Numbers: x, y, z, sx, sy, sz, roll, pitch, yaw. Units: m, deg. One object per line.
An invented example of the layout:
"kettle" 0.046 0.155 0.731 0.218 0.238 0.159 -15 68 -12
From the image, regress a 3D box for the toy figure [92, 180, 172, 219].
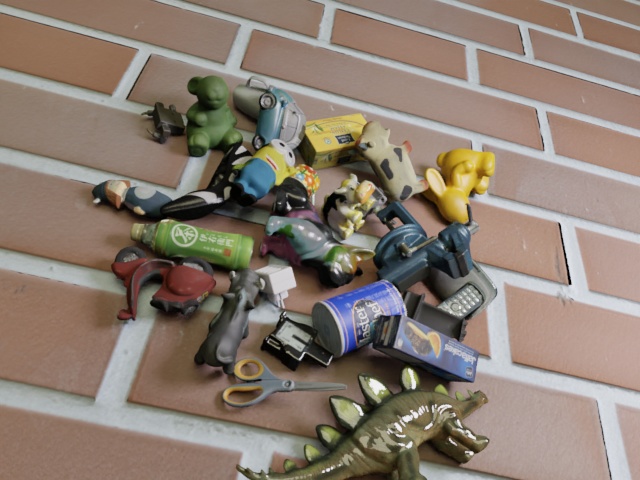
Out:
"toy figure" -0.366 -0.083 1.042 0.154 0.057 0.064 17 13 -2

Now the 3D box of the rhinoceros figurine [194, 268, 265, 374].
"rhinoceros figurine" -0.152 0.132 0.907 0.073 0.112 0.190 17 48 1

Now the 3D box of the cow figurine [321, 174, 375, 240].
"cow figurine" 0.055 -0.080 1.087 0.098 0.167 0.068 41 59 13

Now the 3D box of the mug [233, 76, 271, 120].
"mug" -0.152 -0.334 1.259 0.107 0.109 0.081 22 59 16

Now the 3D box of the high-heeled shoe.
"high-heeled shoe" -0.224 -0.127 1.081 0.249 0.086 0.145 -14 78 -44

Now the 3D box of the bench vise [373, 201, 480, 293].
"bench vise" 0.186 -0.008 1.066 0.223 0.128 0.241 -40 44 8

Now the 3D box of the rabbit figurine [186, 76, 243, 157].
"rabbit figurine" -0.227 -0.286 1.156 0.121 0.170 0.159 -3 56 -18

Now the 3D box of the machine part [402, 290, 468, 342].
"machine part" 0.210 0.147 1.010 0.139 0.039 0.084 22 72 21

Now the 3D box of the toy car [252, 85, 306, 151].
"toy car" -0.083 -0.250 1.176 0.103 0.109 0.161 11 88 10

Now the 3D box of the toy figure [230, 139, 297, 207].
"toy figure" -0.120 -0.137 1.077 0.089 0.082 0.180 2 40 34

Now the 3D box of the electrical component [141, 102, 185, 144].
"electrical component" -0.345 -0.260 1.186 0.078 0.045 0.102 5 50 -49

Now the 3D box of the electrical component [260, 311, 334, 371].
"electrical component" -0.035 0.185 0.942 0.119 0.047 0.075 28 53 5

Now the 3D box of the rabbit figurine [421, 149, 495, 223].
"rabbit figurine" 0.312 -0.122 1.231 0.162 0.122 0.173 16 71 -1

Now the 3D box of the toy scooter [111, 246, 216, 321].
"toy scooter" -0.279 0.087 0.928 0.184 0.075 0.135 12 52 -4

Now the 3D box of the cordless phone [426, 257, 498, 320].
"cordless phone" 0.241 0.109 1.068 0.184 0.088 0.147 -33 68 -12

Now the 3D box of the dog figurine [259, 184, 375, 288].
"dog figurine" -0.002 -0.003 1.058 0.219 0.108 0.191 19 49 -7

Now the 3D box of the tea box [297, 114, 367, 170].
"tea box" 0.038 -0.230 1.256 0.170 0.068 0.098 -16 60 -27

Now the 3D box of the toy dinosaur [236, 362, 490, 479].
"toy dinosaur" 0.105 0.315 0.858 0.471 0.105 0.199 -13 52 -35

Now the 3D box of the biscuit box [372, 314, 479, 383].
"biscuit box" 0.188 0.191 0.938 0.202 0.059 0.063 28 67 -28

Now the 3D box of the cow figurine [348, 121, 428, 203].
"cow figurine" 0.147 -0.173 1.204 0.127 0.085 0.194 -27 95 -25
